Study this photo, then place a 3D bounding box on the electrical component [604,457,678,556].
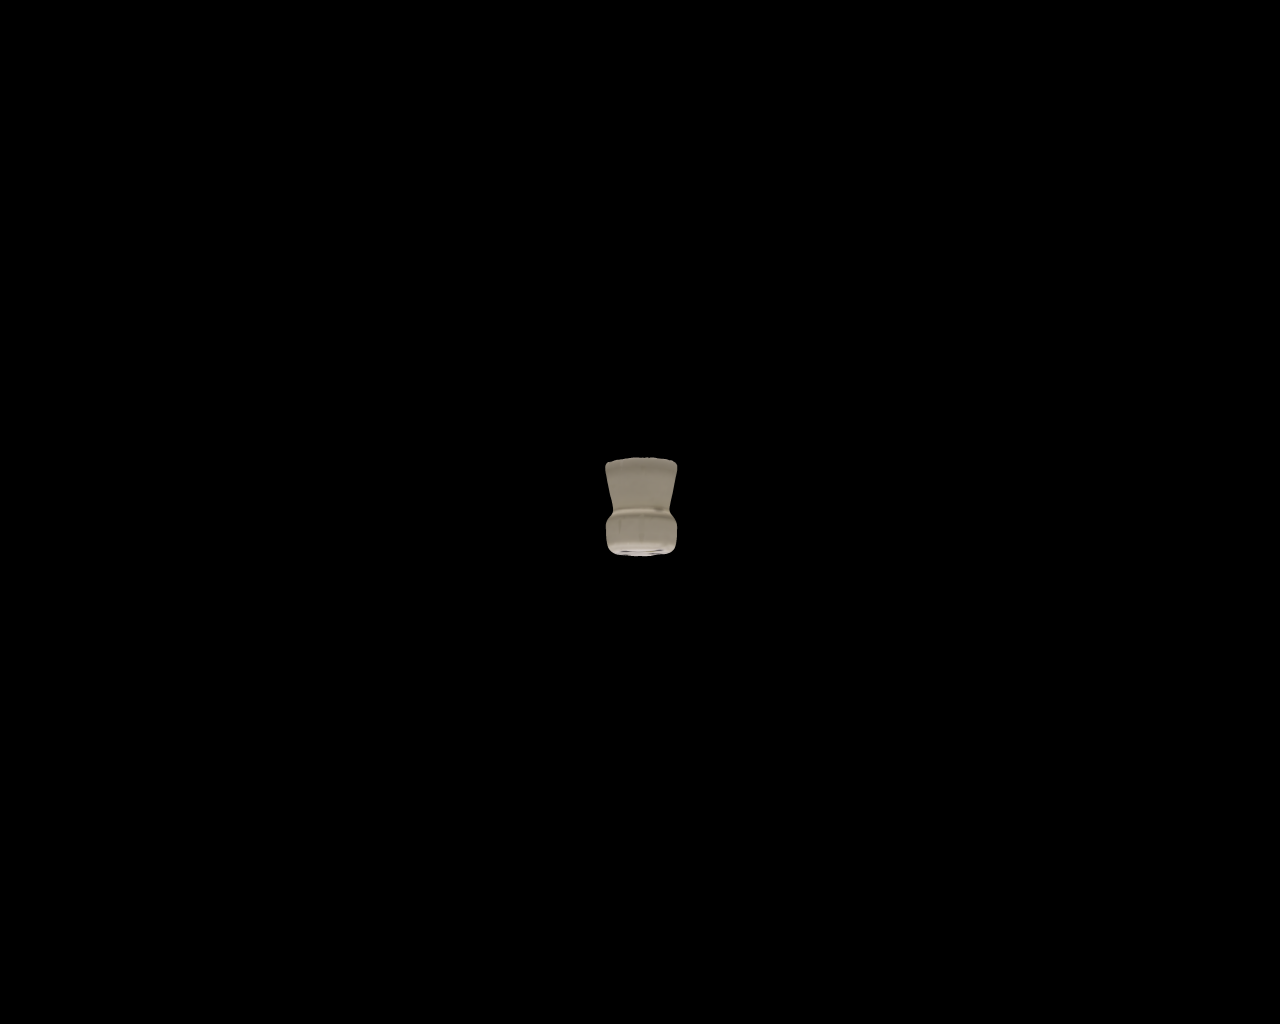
[{"bbox_3d":[0.001,-0.003,0.650,0.045,0.055,0.045,0,-8,0],"label":"electrical component"}]
